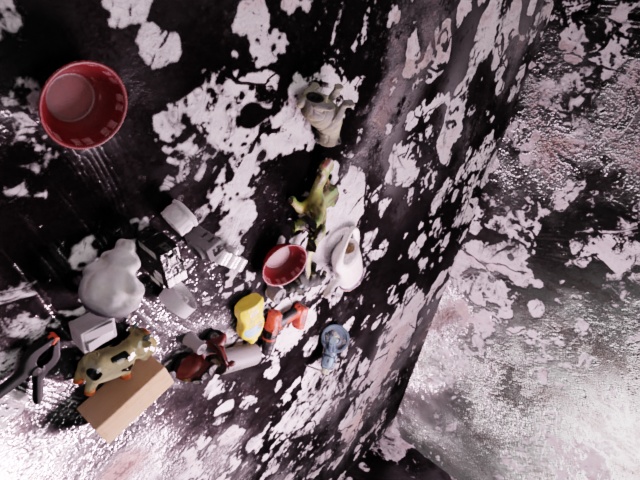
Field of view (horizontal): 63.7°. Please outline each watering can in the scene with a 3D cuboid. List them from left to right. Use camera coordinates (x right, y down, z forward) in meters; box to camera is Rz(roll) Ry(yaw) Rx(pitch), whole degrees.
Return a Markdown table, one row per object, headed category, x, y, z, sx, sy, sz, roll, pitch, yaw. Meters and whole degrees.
| category | x | y | z | sx | sy | sz | roll | pitch | yaw |
| --- | --- | --- | --- | --- | --- | --- | --- | --- | --- |
| watering can | 0.087 | 0.113 | 1.916 | 0.219 | 0.104 | 0.355 | 74 | 32 | -48 |

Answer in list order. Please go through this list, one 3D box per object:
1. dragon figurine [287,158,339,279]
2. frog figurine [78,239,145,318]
| category | x | y | z | sx | sy | sz | roll | pitch | yaw |
| --- | --- | --- | --- | --- | --- | --- | --- | --- | --- |
| dragon figurine | 0.005 | -0.084 | 1.676 | 0.247 | 0.123 | 0.400 | -45 | 149 | -40 |
| frog figurine | -0.434 | 0.081 | 1.099 | 0.158 | 0.138 | 0.123 | -64 | 166 | 8 |
